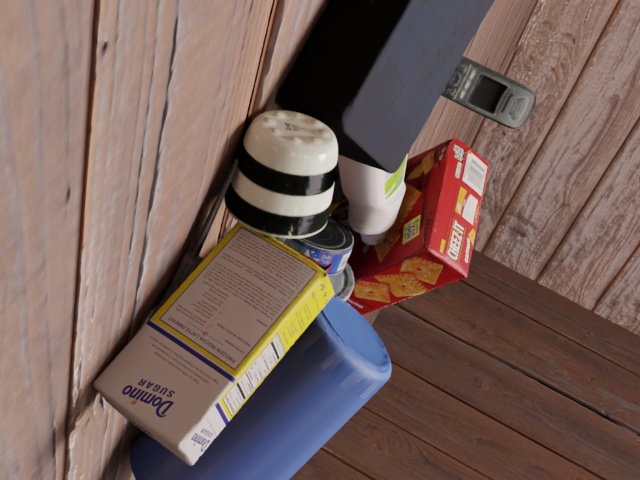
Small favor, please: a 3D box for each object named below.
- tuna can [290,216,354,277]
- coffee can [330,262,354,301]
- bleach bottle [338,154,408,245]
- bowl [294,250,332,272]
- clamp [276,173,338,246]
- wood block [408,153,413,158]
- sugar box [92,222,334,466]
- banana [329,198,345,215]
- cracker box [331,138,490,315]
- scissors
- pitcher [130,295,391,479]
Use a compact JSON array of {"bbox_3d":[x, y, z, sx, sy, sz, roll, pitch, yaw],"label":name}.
[{"bbox_3d":[-0.008,0.001,1.147,0.034,0.086,0.086,-68,170,28],"label":"tuna can"},{"bbox_3d":[-0.030,0.082,1.218,0.102,0.103,0.140,-53,168,-48],"label":"coffee can"},{"bbox_3d":[0.055,-0.085,1.107,0.102,0.068,0.251,-50,154,-36],"label":"bleach bottle"},{"bbox_3d":[-0.066,0.055,0.942,0.162,0.055,0.162,-40,180,-1],"label":"bowl"},{"bbox_3d":[-0.044,-0.014,1.035,0.210,0.036,0.164,-56,169,-15],"label":"clamp"},{"bbox_3d":[0.087,-0.030,1.575,0.091,0.090,0.206,-83,-161,-77],"label":"wood block"},{"bbox_3d":[-0.079,0.075,0.815,0.176,0.093,0.048,-50,151,-18],"label":"sugar box"},{"bbox_3d":[0.018,-0.065,1.280,0.070,0.037,0.197,-44,-177,38],"label":"banana"},{"bbox_3d":[0.090,-0.010,1.262,0.214,0.072,0.164,-24,-139,46],"label":"cracker box"},{"bbox_3d":[-0.104,0.027,0.869,0.202,0.016,0.096,-62,174,3],"label":"scissors"},{"bbox_3d":[-0.054,0.154,0.999,0.243,0.149,0.144,-44,164,16],"label":"pitcher"}]
